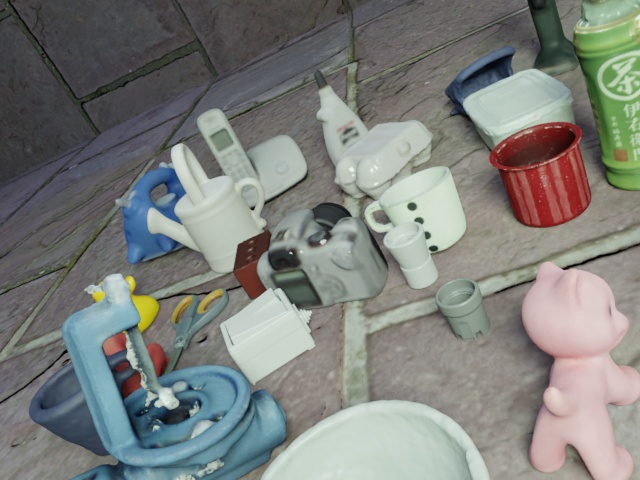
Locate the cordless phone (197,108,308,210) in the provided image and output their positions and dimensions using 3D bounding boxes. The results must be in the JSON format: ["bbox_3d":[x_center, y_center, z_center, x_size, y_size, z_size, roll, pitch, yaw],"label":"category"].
[{"bbox_3d":[-0.119,-0.159,1.005,0.147,0.185,0.094,-31,26,-4],"label":"cordless phone"}]

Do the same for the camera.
[{"bbox_3d":[0.006,0.002,0.690,0.142,0.101,0.137,-12,31,30],"label":"camera"}]

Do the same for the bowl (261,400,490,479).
[{"bbox_3d":[0.035,0.188,0.359,0.167,0.075,0.167,-22,27,12],"label":"bowl"}]

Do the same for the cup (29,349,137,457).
[{"bbox_3d":[-0.232,0.177,0.618,0.118,0.095,0.091,-33,27,-8],"label":"cup"}]

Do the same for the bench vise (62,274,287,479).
[{"bbox_3d":[-0.144,0.148,0.440,0.121,0.220,0.208,2,39,46],"label":"bench vise"}]

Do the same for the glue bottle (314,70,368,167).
[{"bbox_3d":[0.030,-0.198,0.942,0.078,0.173,0.037,-37,28,-16],"label":"glue bottle"}]

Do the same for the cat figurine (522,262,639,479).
[{"bbox_3d":[0.168,0.075,0.384,0.067,0.118,0.128,-7,34,37],"label":"cat figurine"}]

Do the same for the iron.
[{"bbox_3d":[-0.284,-0.072,1.060,0.118,0.142,0.258,-18,28,21],"label":"iron"}]

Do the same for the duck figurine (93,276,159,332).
[{"bbox_3d":[-0.294,0.098,0.828,0.077,0.086,0.105,-2,36,42],"label":"duck figurine"}]

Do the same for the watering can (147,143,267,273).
[{"bbox_3d":[-0.172,-0.050,0.851,0.173,0.194,0.100,-35,27,-13],"label":"watering can"}]

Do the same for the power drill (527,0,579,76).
[{"bbox_3d":[0.347,-0.370,0.902,0.075,0.209,0.230,-11,31,32],"label":"power drill"}]

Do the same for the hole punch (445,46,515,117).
[{"bbox_3d":[0.256,-0.255,0.918,0.108,0.091,0.101,-29,26,-1],"label":"hole punch"}]

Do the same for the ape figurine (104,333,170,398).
[{"bbox_3d":[-0.234,0.141,0.686,0.077,0.092,0.076,-10,32,33],"label":"ape figurine"}]

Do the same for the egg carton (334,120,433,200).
[{"bbox_3d":[0.097,-0.122,0.860,0.150,0.069,0.107,-43,29,-26],"label":"egg carton"}]
